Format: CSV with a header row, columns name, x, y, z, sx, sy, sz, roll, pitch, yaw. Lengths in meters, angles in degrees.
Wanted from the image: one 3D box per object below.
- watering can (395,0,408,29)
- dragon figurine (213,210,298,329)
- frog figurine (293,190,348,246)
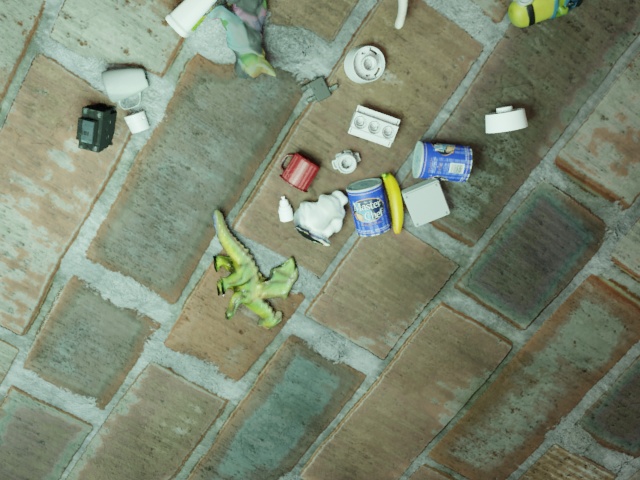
name,x,y,z,sx,sy,sz,roll,pitch,yaw
watering can,0.212,-0.715,1.243,0.223,0.105,0.345,27,99,-20
dragon figurine,-0.187,0.098,1.535,0.243,0.124,0.404,-7,111,-17
frog figurine,0.004,-0.074,1.474,0.137,0.121,0.161,27,78,2
